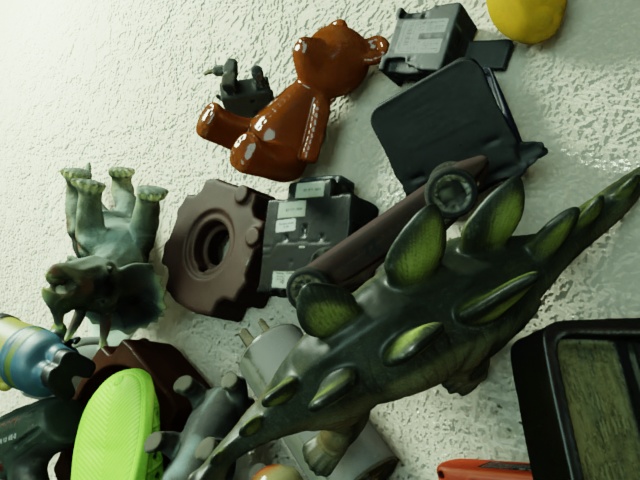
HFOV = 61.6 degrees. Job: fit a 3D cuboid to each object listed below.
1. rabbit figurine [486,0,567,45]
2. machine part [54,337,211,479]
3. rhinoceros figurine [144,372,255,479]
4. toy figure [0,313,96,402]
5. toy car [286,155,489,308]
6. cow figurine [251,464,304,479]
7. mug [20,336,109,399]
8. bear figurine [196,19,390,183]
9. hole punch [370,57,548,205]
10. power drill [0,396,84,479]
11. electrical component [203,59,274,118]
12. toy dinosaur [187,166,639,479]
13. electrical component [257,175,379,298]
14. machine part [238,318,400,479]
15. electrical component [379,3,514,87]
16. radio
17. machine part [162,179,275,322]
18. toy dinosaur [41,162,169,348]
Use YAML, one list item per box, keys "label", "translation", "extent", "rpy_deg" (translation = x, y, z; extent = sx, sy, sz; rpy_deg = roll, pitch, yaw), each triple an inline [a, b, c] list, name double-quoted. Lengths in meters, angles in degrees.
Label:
- label: "rabbit figurine"
  translation: [0.194, -0.266, 0.476]
  extent: [0.163, 0.122, 0.173]
  rpy_deg: [32, 115, 40]
- label: "machine part"
  translation: [-0.216, 0.237, 0.641]
  extent: [0.201, 0.087, 0.201]
  rpy_deg: [34, 99, 38]
- label: "rhinoceros figurine"
  translation: [-0.113, 0.217, 0.513]
  extent: [0.073, 0.111, 0.190]
  rpy_deg: [-5, 37, 11]
- label: "toy figure"
  translation: [-0.348, 0.133, 0.634]
  extent: [0.180, 0.082, 0.089]
  rpy_deg: [4, 111, 34]
- label: "toy car"
  translation: [0.057, -0.002, 0.450]
  extent: [0.202, 0.089, 0.053]
  rpy_deg: [-34, 89, 16]
- label: "cow figurine"
  translation: [-0.015, 0.289, 0.451]
  extent: [0.085, 0.127, 0.195]
  rpy_deg: [-32, 64, 16]
- label: "mug"
  translation: [-0.343, 0.174, 0.730]
  extent: [0.109, 0.107, 0.081]
  rpy_deg: [-47, 59, 26]
- label: "bear figurine"
  translation: [-0.025, -0.163, 0.593]
  extent: [0.120, 0.132, 0.195]
  rpy_deg: [45, 110, 35]
- label: "hole punch"
  translation: [0.124, -0.095, 0.502]
  extent: [0.142, 0.092, 0.115]
  rpy_deg: [-23, 94, 26]
- label: "power drill"
  translation: [-0.351, 0.300, 0.626]
  extent: [0.232, 0.086, 0.207]
  rpy_deg: [-35, 51, 23]
- label: "electrical component"
  translation: [-0.099, -0.185, 0.675]
  extent: [0.078, 0.102, 0.045]
  rpy_deg: [-13, 72, 6]
- label: "toy dinosaur"
  translation: [0.095, 0.052, 0.400]
  extent: [0.471, 0.198, 0.105]
  rpy_deg: [-33, 66, -13]
- label: "electrical component"
  translation: [-0.001, -0.002, 0.572]
  extent: [0.115, 0.058, 0.134]
  rpy_deg: [1, 78, 34]
- label: "machine part"
  translation: [-0.006, 0.164, 0.516]
  extent: [0.079, 0.079, 0.243]
  rpy_deg: [-52, 54, 12]
- label: "electrical component"
  translation: [0.126, -0.192, 0.541]
  extent: [0.119, 0.047, 0.074]
  rpy_deg: [20, 90, 39]
- label: "radio"
  translation: [0.209, 0.164, 0.329]
  extent: [0.131, 0.073, 0.229]
  rpy_deg: [-4, 71, -1]
- label: "machine part"
  translation: [-0.120, 0.010, 0.655]
  extent: [0.179, 0.056, 0.179]
  rpy_deg: [-11, 71, 35]
- label: "toy dinosaur"
  translation: [-0.288, 0.003, 0.729]
  extent: [0.405, 0.131, 0.192]
  rpy_deg: [-149, 66, -64]
